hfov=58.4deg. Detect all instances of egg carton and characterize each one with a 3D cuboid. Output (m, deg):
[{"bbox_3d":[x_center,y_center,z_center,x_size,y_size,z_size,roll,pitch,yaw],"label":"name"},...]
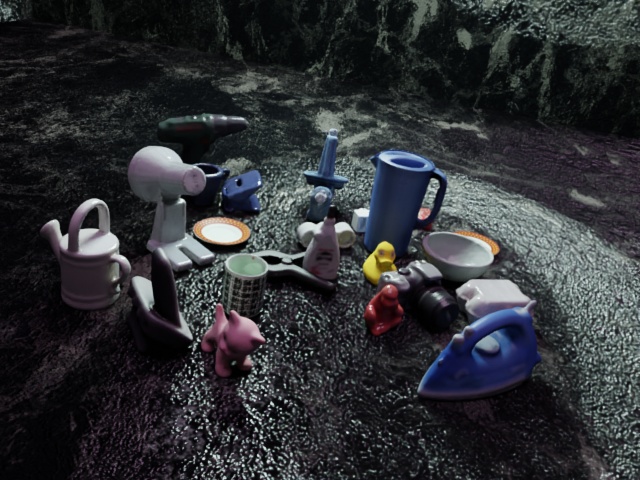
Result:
[{"bbox_3d":[0.366,0.134,1.202,0.150,0.069,0.107,1,29,-17],"label":"egg carton"}]

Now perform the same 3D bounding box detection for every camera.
[{"bbox_3d":[0.206,0.111,1.155,0.143,0.101,0.136,-6,32,-29],"label":"camera"}]

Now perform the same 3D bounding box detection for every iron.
[{"bbox_3d":[0.282,0.185,0.996,0.259,0.141,0.118,-10,33,-34],"label":"iron"}]

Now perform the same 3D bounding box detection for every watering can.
[{"bbox_3d":[-0.415,0.017,1.014,0.173,0.194,0.101,8,27,-5],"label":"watering can"}]

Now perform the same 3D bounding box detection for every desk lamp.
[{"bbox_3d":[-0.307,-0.076,1.208,0.202,0.213,0.118,31,34,34],"label":"desk lamp"}]

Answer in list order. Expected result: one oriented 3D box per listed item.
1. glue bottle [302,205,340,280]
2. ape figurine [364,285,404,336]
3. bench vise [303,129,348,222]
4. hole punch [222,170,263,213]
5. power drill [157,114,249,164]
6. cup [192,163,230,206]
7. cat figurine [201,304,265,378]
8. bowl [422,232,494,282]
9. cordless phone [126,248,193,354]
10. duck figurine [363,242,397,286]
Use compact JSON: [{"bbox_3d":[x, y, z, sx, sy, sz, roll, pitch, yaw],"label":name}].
[{"bbox_3d":[0.011,0.004,1.211,0.078,0.173,0.037,0,29,-18],"label":"glue bottle"},{"bbox_3d":[0.125,0.129,1.103,0.078,0.092,0.076,8,27,-5],"label":"ape figurine"},{"bbox_3d":[0.026,-0.166,1.489,0.122,0.220,0.207,2,28,-15],"label":"bench vise"},{"bbox_3d":[-0.202,-0.129,1.478,0.101,0.091,0.108,2,29,-16],"label":"hole punch"},{"bbox_3d":[-0.313,-0.236,1.517,0.230,0.208,0.075,4,28,-12],"label":"power drill"},{"bbox_3d":[-0.286,-0.141,1.468,0.118,0.095,0.091,-14,36,-38],"label":"cup"},{"bbox_3d":[-0.142,0.155,0.932,0.067,0.118,0.127,-9,33,-33],"label":"cat figurine"},{"bbox_3d":[0.313,0.050,1.337,0.167,0.075,0.167,8,27,-4],"label":"bowl"},{"bbox_3d":[-0.268,0.081,0.955,0.094,0.185,0.147,-9,33,-32],"label":"cordless phone"},{"bbox_3d":[0.140,0.044,1.275,0.077,0.086,0.104,6,28,-9],"label":"duck figurine"}]
